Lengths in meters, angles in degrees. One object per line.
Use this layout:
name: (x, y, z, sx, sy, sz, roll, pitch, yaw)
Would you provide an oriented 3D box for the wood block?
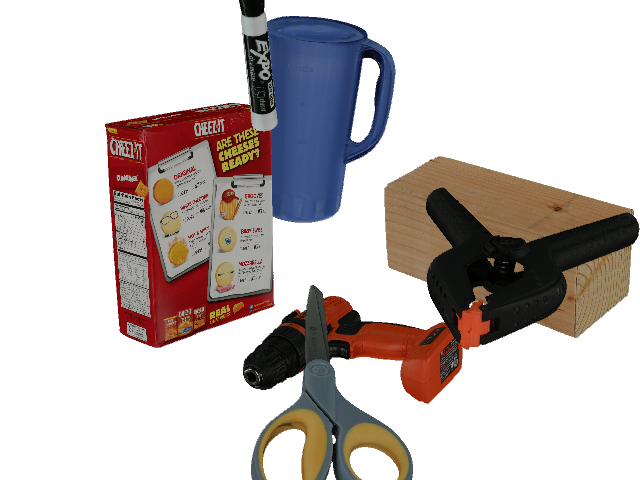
wood block: (0.166, -0.001, 0.967, 0.206, 0.090, 0.090, 21, 37, 39)

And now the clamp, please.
clamp: (0.124, 0.013, 0.765, 0.165, 0.036, 0.209, 11, 28, 26)

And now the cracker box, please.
cracker box: (-0.126, -0.020, 1.061, 0.072, 0.214, 0.163, 13, 21, 41)

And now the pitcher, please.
pitcher: (-0.008, -0.148, 1.324, 0.144, 0.243, 0.149, -9, 28, -29)

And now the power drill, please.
power drill: (0.036, 0.113, 1.079, 0.188, 0.057, 0.184, 9, 24, 28)

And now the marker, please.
marker: (-0.043, -0.128, 0.730, 0.020, 0.121, 0.020, -2, 43, 2)

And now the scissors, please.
scissors: (0.016, 0.090, 0.629, 0.096, 0.016, 0.201, 13, 32, 8)
